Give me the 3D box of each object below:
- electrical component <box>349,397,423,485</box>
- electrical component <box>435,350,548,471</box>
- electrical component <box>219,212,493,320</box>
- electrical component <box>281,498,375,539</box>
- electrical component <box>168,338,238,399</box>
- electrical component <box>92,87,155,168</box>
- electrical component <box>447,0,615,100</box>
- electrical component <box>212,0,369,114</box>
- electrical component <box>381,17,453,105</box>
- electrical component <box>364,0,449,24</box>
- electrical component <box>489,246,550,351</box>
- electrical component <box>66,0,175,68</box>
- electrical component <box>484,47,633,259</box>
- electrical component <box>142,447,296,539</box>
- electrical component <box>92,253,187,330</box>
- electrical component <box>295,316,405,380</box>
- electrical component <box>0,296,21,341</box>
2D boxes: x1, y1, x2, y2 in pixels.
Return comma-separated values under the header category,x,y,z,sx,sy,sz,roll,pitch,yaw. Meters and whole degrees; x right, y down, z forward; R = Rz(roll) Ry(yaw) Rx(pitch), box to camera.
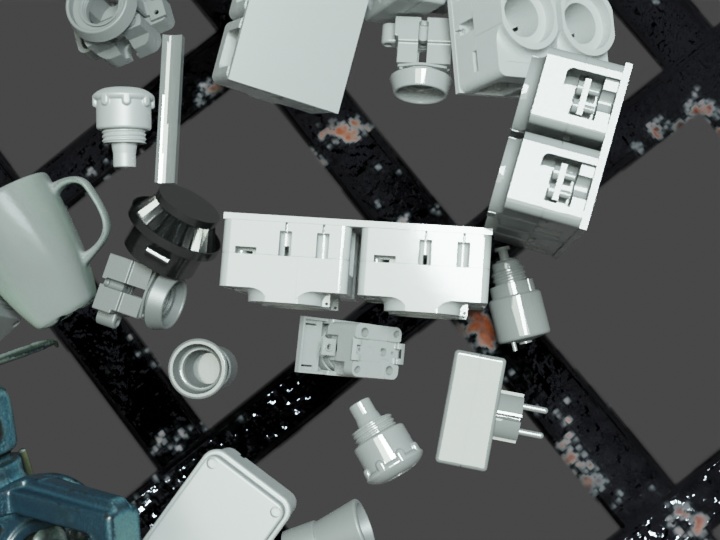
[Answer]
category,x,y,z,sx,sy,sz,roll,pitch,yaw
electrical component,0.014,0.126,0.808,0.048,0.048,0.062,-31,76,1
electrical component,0.101,0.107,0.800,0.076,0.047,0.083,10,86,6
electrical component,0.000,0.000,0.788,0.186,0.105,0.060,4,85,5
electrical component,-0.026,0.203,0.806,0.065,0.044,0.044,-21,84,7
electrical component,-0.115,0.074,0.811,0.044,0.065,0.044,0,85,5
electrical component,-0.186,-0.111,0.845,0.048,0.048,0.062,0,92,5
electrical component,0.123,-0.225,0.796,0.105,0.060,0.186,-1,84,-31
electrical component,-0.047,-0.202,0.817,0.089,0.062,0.150,15,91,-22
electrical component,0.048,-0.161,0.829,0.066,0.048,0.055,3,78,5
electrical component,0.051,-0.218,0.828,0.077,0.066,0.047,3,84,-24
electrical component,0.116,0.021,0.809,0.040,0.040,0.078,-14,84,3
electrical component,-0.193,-0.198,0.841,0.078,0.057,0.058,-20,75,9
electrical component,0.130,-0.074,0.743,0.060,0.186,0.105,16,87,6
electrical component,-0.109,0.197,0.804,0.078,0.057,0.113,36,89,7
electrical component,-0.168,0.018,0.832,0.055,0.048,0.066,17,86,14
electrical component,-0.005,0.059,0.798,0.081,0.064,0.042,8,84,-36
electrical component,-0.328,0.050,0.826,0.113,0.078,0.057,-42,80,0
